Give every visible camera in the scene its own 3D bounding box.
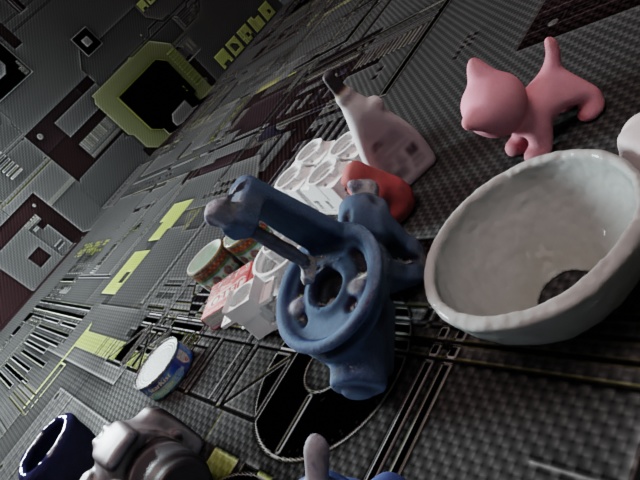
[{"bbox_3d":[-0.175,0.241,0.562,0.136,0.101,0.143,-6,45,54],"label":"camera"}]

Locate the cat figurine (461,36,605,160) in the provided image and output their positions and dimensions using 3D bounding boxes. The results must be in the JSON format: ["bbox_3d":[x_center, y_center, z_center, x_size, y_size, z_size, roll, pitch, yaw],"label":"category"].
[{"bbox_3d":[0.193,-0.139,0.560,0.128,0.118,0.067,-43,25,5],"label":"cat figurine"}]

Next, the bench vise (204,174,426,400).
[{"bbox_3d":[-0.004,0.008,0.515,0.121,0.220,0.207,-34,27,23],"label":"bench vise"}]

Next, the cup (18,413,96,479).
[{"bbox_3d":[-0.317,0.284,0.722,0.117,0.095,0.091,-28,30,32],"label":"cup"}]

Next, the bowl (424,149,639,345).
[{"bbox_3d":[0.163,0.016,0.417,0.167,0.075,0.167,-35,26,21],"label":"bowl"}]

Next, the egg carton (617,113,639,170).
[{"bbox_3d":[0.268,-0.056,0.373,0.107,0.069,0.150,-37,26,16],"label":"egg carton"}]

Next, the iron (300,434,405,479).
[{"bbox_3d":[-0.021,0.232,0.289,0.258,0.142,0.118,-54,26,-19],"label":"iron"}]

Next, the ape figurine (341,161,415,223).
[{"bbox_3d":[0.060,-0.056,0.668,0.076,0.092,0.078,-29,29,32],"label":"ape figurine"}]

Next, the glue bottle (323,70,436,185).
[{"bbox_3d":[0.063,-0.136,0.691,0.078,0.173,0.037,-41,25,8],"label":"glue bottle"}]
